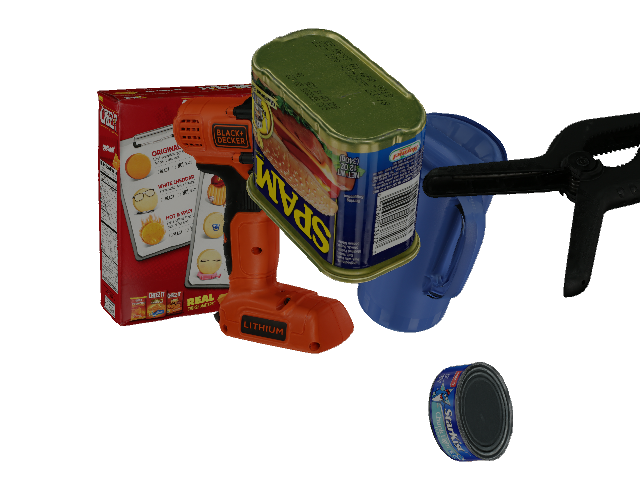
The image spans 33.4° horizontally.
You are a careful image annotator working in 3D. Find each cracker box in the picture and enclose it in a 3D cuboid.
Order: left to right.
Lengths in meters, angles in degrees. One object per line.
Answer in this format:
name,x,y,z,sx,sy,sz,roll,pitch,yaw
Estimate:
cracker box,-0.126,-0.038,1.018,0.163,0.214,0.072,-7,19,-30

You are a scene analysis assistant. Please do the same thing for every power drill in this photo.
power drill,-0.022,-0.015,0.781,0.185,0.188,0.057,8,20,37

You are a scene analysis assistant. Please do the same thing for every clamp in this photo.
clamp,0.210,-0.042,0.848,0.209,0.036,0.165,-25,49,-20

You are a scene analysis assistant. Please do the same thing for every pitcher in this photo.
pitcher,0.116,-0.007,1.183,0.145,0.243,0.149,24,43,15

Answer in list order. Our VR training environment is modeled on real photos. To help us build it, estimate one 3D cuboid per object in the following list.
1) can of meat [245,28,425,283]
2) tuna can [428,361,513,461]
can of meat,0.006,-0.044,0.524,0.057,0.084,0.102,-23,48,-25
tuna can,0.132,0.151,0.941,0.034,0.086,0.085,-14,-9,41
